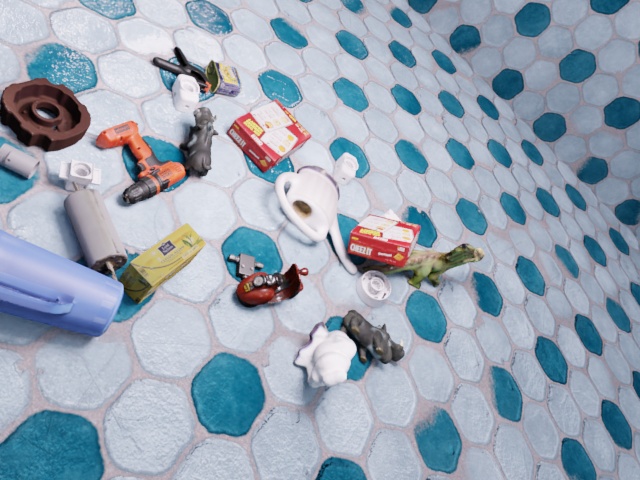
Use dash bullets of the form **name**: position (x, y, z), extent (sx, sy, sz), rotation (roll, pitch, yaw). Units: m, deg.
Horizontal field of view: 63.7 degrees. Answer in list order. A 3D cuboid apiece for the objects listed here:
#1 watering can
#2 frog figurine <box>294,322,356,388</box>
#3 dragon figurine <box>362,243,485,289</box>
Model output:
- **watering can**: position (0.004, -0.074, 1.462), extent (0.343, 0.103, 0.230), rotation (45, 39, -23)
- **frog figurine**: position (0.028, 0.278, 1.161), extent (0.139, 0.161, 0.120), rotation (-38, 121, -16)
- **dragon figurine**: position (0.343, 0.053, 1.535), extent (0.411, 0.239, 0.124), rotation (0, 65, -41)
